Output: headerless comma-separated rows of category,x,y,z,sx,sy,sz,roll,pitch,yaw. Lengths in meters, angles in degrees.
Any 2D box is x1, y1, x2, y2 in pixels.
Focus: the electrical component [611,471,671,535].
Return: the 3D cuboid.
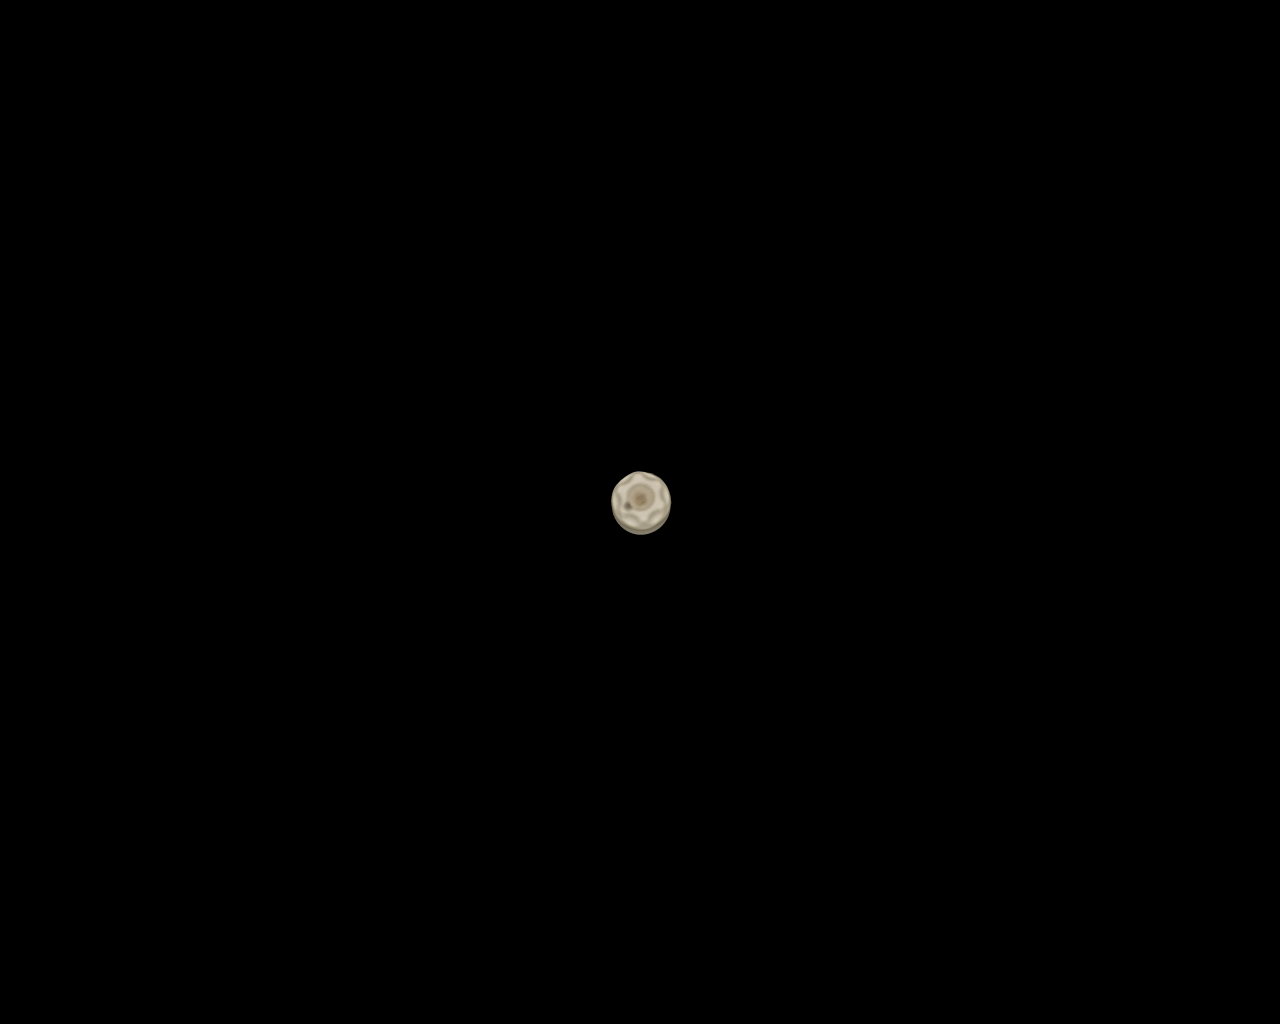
electrical component,0.001,-0.003,0.650,0.035,0.035,0.061,0,-12,0
